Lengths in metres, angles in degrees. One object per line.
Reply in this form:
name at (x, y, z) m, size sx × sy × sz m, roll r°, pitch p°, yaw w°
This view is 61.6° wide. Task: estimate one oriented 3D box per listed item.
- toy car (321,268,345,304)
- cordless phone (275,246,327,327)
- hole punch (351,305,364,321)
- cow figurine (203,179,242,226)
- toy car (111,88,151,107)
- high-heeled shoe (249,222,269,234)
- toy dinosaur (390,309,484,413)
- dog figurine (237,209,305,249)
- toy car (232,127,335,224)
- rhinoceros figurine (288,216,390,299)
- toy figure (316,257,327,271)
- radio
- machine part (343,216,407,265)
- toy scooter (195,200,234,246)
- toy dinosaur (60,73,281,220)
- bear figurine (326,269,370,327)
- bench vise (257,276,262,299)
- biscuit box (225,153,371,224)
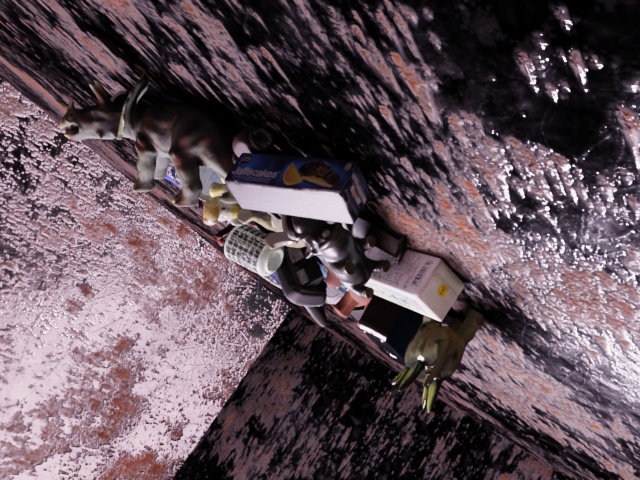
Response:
toy car at (0.027, 0.104, 1.324) m, size 0.162 × 0.103 × 0.109 m, roll 35°, pitch 170°, yaw 10°
cordless phone at (-0.027, 0.098, 1.157) m, size 0.147 × 0.089 × 0.184 m, roll 64°, pitch 180°, yaw 38°
hole punch at (0.144, 0.145, 1.241) m, size 0.116 × 0.092 × 0.142 m, roll -7°, pitch 143°, yaw 29°
cow figurine at (-0.158, -0.073, 1.006) m, size 0.098 × 0.167 × 0.068 m, roll 8°, pitch 122°, yaw 4°
toy car at (-0.341, -0.236, 1.060) m, size 0.202 × 0.073 × 0.056 m, roll 31°, pitch 165°, yaw 21°
high-heeled shoe at (-0.156, -0.088, 1.177) m, size 0.145 × 0.086 × 0.249 m, roll 16°, pitch -155°, yaw -48°
toy dinosaur at (0.202, 0.197, 0.941) m, size 0.105 × 0.198 × 0.471 m, roll 24°, pitch 169°, yaw 16°
dog figurine at (-0.040, -0.034, 0.999) m, size 0.172 × 0.121 × 0.190 m, roll 40°, pitch -176°, yaw 21°
toy car at (-0.045, -0.098, 0.824) m, size 0.202 × 0.053 × 0.089 m, roll 36°, pitch 148°, yaw -12°
rhinoceros figurine at (0.028, 0.014, 0.821) m, size 0.112 × 0.073 × 0.190 m, roll 21°, pitch 161°, yaw 46°
toy figure at (0.034, 0.057, 1.204) m, size 0.058 × 0.064 × 0.154 m, roll 16°, pitch 158°, yaw 34°
radio at (0.171, 0.175, 1.118) m, size 0.073 × 0.131 × 0.229 m, roll 23°, pitch 164°, yaw 37°
machine part at (0.080, -0.009, 0.869) m, size 0.139 × 0.039 × 0.084 m, roll 30°, pitch 160°, yaw 33°
toy scooter at (-0.233, -0.066, 1.291) m, size 0.183 × 0.135 × 0.075 m, roll 41°, pitch 169°, yaw -23°
toy dinosaur at (-0.230, -0.165, 0.899) m, size 0.405 × 0.131 × 0.192 m, roll 14°, pitch 118°, yaw 19°
bear figurine at (0.060, 0.089, 1.105) m, size 0.120 × 0.132 × 0.195 m, roll 27°, pitch 172°, yaw 43°
bench vise at (-0.095, 0.086, 1.456) m, size 0.223 × 0.128 × 0.241 m, roll 3°, pitch 180°, yaw -32°
biscuit box at (-0.036, -0.074, 0.737) m, size 0.203 × 0.059 × 0.062 m, roll 10°, pitch 146°, yaw 33°
